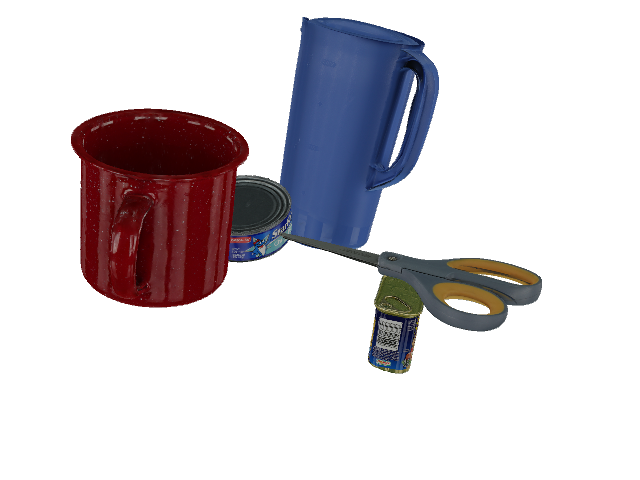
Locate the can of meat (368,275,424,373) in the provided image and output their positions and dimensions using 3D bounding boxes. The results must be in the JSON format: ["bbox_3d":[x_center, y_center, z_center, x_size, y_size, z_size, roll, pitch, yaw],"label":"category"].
[{"bbox_3d":[0.092,0.099,1.284,0.057,0.084,0.102,11,25,7],"label":"can of meat"}]

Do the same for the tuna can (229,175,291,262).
[{"bbox_3d":[-0.067,-0.019,0.924,0.086,0.034,0.086,-1,38,1],"label":"tuna can"}]

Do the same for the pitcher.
[{"bbox_3d":[0.031,-0.113,1.156,0.145,0.243,0.149,9,18,-7],"label":"pitcher"}]

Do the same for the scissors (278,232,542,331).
[{"bbox_3d":[0.054,0.027,0.759,0.202,0.016,0.096,7,26,13],"label":"scissors"}]

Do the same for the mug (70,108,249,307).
[{"bbox_3d":[-0.089,-0.011,0.568,0.093,0.081,0.117,8,27,1],"label":"mug"}]
